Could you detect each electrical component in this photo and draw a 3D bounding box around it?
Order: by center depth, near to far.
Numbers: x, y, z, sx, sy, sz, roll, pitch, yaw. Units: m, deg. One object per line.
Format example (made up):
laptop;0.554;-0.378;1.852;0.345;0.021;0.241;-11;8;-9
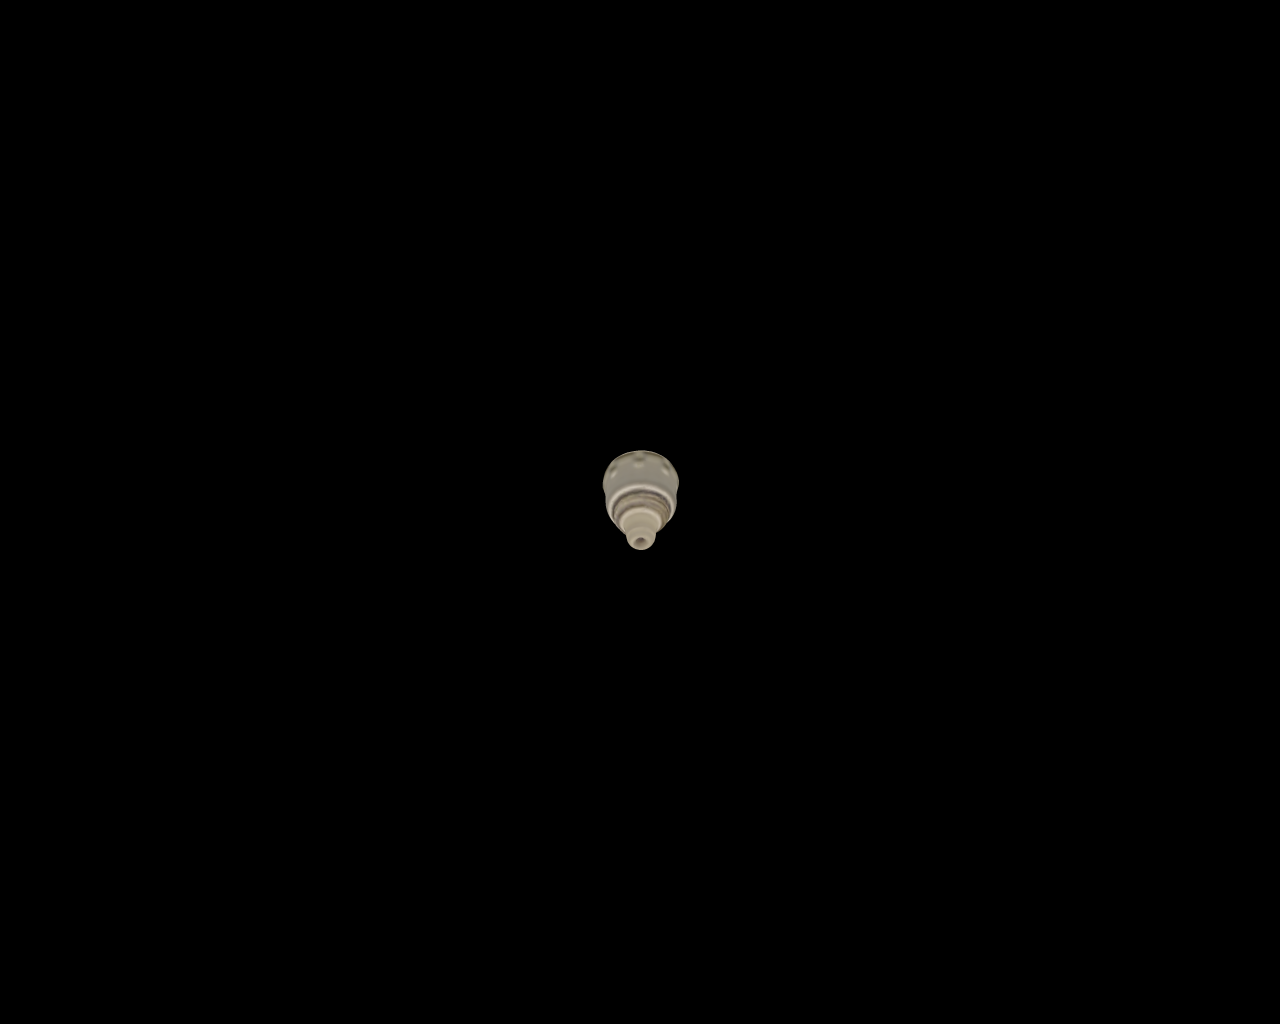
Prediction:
electrical component;0.001;-0.003;0.650;0.048;0.048;0.062;0;44;0
